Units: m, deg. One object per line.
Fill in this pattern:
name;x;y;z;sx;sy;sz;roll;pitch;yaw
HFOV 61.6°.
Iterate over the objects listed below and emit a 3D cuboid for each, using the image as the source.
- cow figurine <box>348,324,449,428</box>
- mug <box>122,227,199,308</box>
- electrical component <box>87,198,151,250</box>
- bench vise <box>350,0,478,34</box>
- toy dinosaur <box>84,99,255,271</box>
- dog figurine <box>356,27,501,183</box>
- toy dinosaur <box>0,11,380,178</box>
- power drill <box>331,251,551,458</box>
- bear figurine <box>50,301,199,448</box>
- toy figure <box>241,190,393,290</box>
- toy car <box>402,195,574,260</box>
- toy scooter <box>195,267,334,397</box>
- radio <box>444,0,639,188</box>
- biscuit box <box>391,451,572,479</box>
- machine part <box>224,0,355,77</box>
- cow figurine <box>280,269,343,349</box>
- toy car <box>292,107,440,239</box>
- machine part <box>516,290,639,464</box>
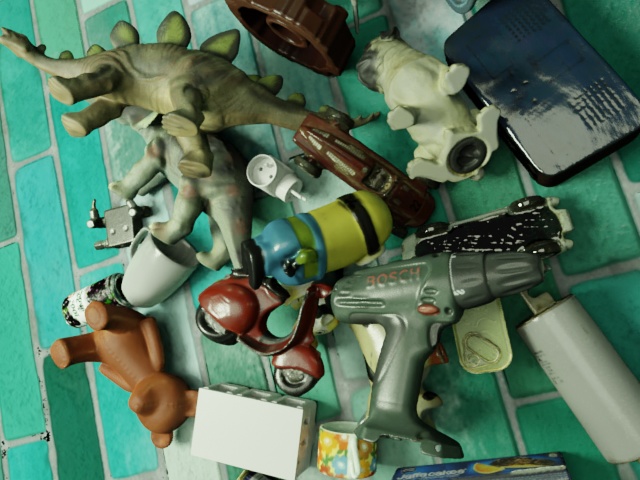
cow figurine;0.088;0.149;0.657;0.127;0.085;0.195;-28;72;16
mug;-0.249;0.040;0.790;0.110;0.080;0.107;45;105;19
electrical component;-0.315;-0.028;0.837;0.102;0.045;0.078;-6;80;18
bench vise;0.137;-0.347;0.646;0.241;0.128;0.224;-20;55;-1
toy dinosaur;-0.173;-0.093;0.764;0.405;0.131;0.192;40;98;12
dog figurine;0.131;-0.169;0.679;0.121;0.172;0.191;-26;35;6
toy dinosaur;-0.154;-0.188;0.678;0.471;0.105;0.198;18;58;-8
power drill;0.114;0.113;0.557;0.232;0.086;0.207;-2;78;30
bear figurine;-0.262;0.192;0.753;0.120;0.132;0.196;-42;67;14
toy figure;0.000;0.000;0.612;0.180;0.089;0.082;-14;57;-21
toy car;0.200;0.003;0.652;0.202;0.056;0.073;-15;73;15
toy scooter;-0.056;0.087;0.649;0.184;0.075;0.135;33;100;12
radio;0.259;-0.183;0.644;0.131;0.073;0.230;-36;72;13
biscuit box;0.184;0.292;0.621;0.203;0.059;0.062;-13;82;17
machine part;-0.036;-0.285;0.707;0.179;0.179;0.056;30;90;20
cow figurine;-0.002;0.062;0.710;0.098;0.068;0.167;-11;81;12
toy car;0.059;-0.084;0.671;0.202;0.053;0.089;35;96;-12
machine part;0.296;0.149;0.589;0.079;0.079;0.243;-35;75;12
